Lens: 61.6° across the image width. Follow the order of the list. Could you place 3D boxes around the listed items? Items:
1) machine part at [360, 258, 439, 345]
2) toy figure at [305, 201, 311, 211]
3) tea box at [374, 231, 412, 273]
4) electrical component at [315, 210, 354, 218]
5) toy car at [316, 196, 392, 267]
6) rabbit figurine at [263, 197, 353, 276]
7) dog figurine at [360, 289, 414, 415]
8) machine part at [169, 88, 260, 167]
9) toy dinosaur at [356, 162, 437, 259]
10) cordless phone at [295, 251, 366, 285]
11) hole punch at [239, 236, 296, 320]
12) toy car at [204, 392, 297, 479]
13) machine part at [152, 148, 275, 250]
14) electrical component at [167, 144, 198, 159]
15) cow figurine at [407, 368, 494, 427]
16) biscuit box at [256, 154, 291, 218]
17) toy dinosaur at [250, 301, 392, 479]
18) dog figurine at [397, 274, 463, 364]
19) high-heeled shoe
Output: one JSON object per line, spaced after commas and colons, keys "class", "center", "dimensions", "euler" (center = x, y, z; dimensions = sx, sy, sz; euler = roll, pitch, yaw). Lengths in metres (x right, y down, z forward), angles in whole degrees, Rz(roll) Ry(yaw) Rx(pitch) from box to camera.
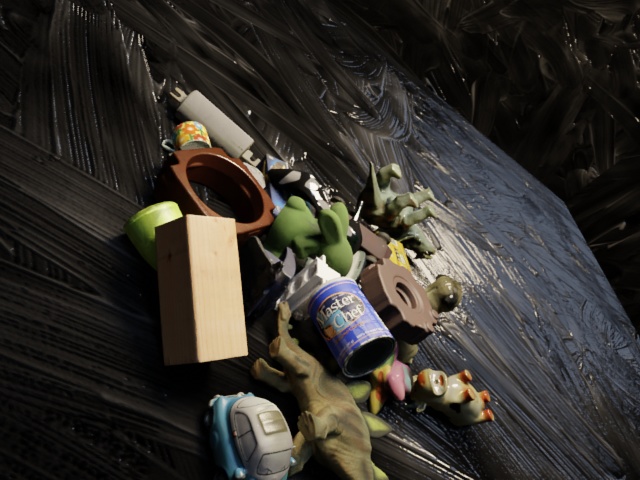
{"class": "machine part", "center": [0.155, 0.117, 1.050], "dimensions": [0.179, 0.056, 0.179], "euler": [35, 30, -25]}
{"class": "toy figure", "center": [-0.041, -0.043, 1.207], "dimensions": [0.064, 0.058, 0.154], "euler": [16, 47, -31]}
{"class": "tea box", "center": [0.167, 0.072, 1.313], "dimensions": [0.098, 0.068, 0.170], "euler": [26, 37, -30]}
{"class": "electrical component", "center": [0.057, -0.023, 1.303], "dimensions": [0.134, 0.058, 0.115], "euler": [24, 39, -32]}
{"class": "toy car", "center": [0.075, -0.014, 1.217], "dimensions": [0.202, 0.053, 0.089], "euler": [36, 58, -11]}
{"class": "rabbit figurine", "center": [-0.002, -0.003, 1.049], "dimensions": [0.170, 0.159, 0.121], "euler": [32, 25, 8]}
{"class": "dog figurine", "center": [0.093, 0.214, 1.028], "dimensions": [0.191, 0.108, 0.219], "euler": [24, 40, -34]}
{"class": "machine part", "center": [-0.233, -0.246, 1.190], "dimensions": [0.243, 0.079, 0.079], "euler": [42, 31, -9]}
{"class": "toy dinosaur", "center": [0.167, -0.077, 1.341], "dimensions": [0.404, 0.192, 0.131], "euler": [30, 38, -43]}
{"class": "cordless phone", "center": [-0.002, 0.052, 1.137], "dimensions": [0.184, 0.088, 0.147], "euler": [25, 32, 2]}
{"class": "hole punch", "center": [-0.095, 0.071, 0.947], "dimensions": [0.092, 0.142, 0.116], "euler": [21, 28, -42]}
{"class": "toy car", "center": [-0.088, 0.275, 0.739], "dimensions": [0.109, 0.103, 0.162], "euler": [12, 47, -45]}
{"class": "machine part", "center": [-0.199, -0.074, 1.025], "dimensions": [0.201, 0.087, 0.201], "euler": [53, 32, 9]}
{"class": "electrical component", "center": [-0.267, -0.158, 1.058], "dimensions": [0.021, 0.063, 0.094], "euler": [49, 39, 11]}
{"class": "cow figurine", "center": [0.260, 0.322, 1.107], "dimensions": [0.194, 0.127, 0.085], "euler": [43, 29, -33]}
{"class": "biscuit box", "center": [-0.103, -0.100, 1.192], "dimensions": [0.059, 0.063, 0.203], "euler": [22, 38, -32]}
{"class": "toy dinosaur", "center": [0.024, 0.297, 0.844], "dimensions": [0.198, 0.105, 0.472], "euler": [13, 44, -43]}
{"class": "dog figurine", "center": [0.213, 0.168, 1.140], "dimensions": [0.121, 0.190, 0.172], "euler": [37, 34, -15]}
{"class": "high-heeled shoe", "center": [-0.020, -0.053, 1.134], "dimensions": [0.249, 0.145, 0.086], "euler": [22, -15, 12]}
